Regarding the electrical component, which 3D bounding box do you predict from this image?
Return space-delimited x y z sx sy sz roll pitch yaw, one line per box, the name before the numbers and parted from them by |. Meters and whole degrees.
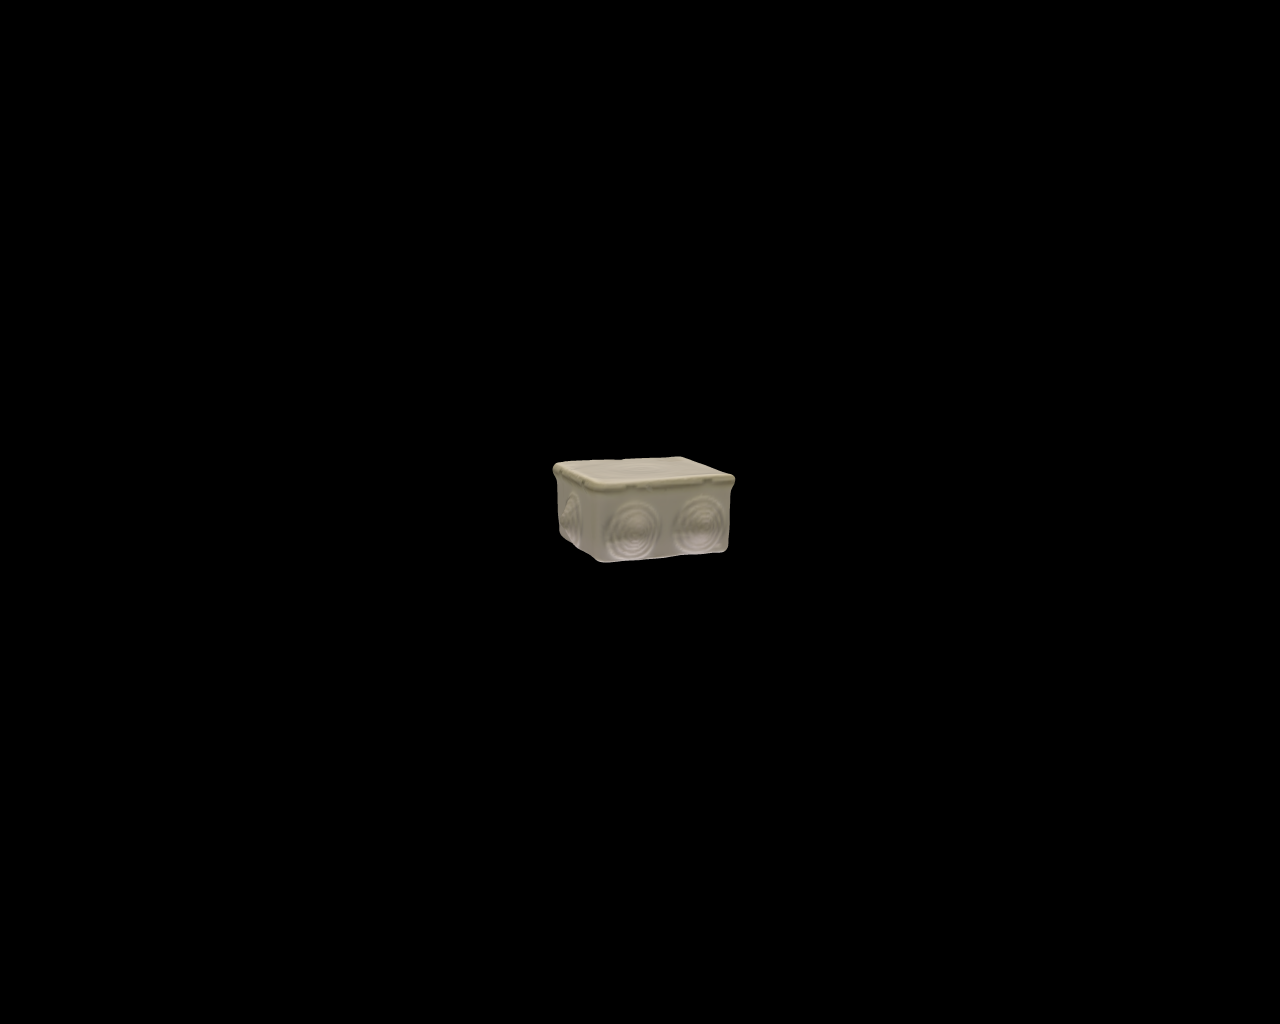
electrical component | 0.001 -0.003 0.650 0.100 0.048 0.100 -4 12 -20
